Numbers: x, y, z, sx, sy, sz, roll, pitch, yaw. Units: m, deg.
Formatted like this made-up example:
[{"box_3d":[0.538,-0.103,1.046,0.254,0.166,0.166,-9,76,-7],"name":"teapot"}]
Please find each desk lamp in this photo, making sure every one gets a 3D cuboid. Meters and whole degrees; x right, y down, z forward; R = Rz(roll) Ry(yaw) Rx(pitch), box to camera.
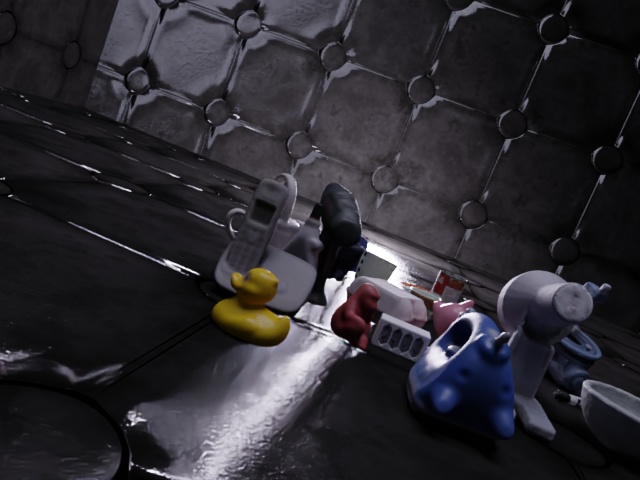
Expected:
[{"box_3d":[0.323,0.153,0.854,0.118,0.213,0.203,22,8,5],"name":"desk lamp"}]

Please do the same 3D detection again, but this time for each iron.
[{"box_3d":[0.189,0.154,0.756,0.118,0.141,0.258,22,8,-1],"name":"iron"}]

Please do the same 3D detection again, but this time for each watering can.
[{"box_3d":[-0.084,-0.026,1.042,0.100,0.194,0.174,28,10,40],"name":"watering can"}]

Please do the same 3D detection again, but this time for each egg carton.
[{"box_3d":[0.121,0.120,1.061,0.149,0.069,0.108,28,10,39],"name":"egg carton"}]

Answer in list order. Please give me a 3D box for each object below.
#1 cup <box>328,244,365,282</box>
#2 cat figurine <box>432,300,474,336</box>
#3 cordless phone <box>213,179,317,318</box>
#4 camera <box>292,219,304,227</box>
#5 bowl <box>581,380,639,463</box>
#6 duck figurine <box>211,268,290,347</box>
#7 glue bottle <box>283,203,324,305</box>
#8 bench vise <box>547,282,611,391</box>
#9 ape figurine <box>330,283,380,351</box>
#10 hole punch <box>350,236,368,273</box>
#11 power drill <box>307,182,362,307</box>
[{"box_3d":[0.039,0.044,1.258,0.091,0.095,0.118,23,8,10],"name":"cup"},{"box_3d":[0.223,0.153,0.937,0.067,0.118,0.127,19,8,-20],"name":"cat figurine"},{"box_3d":[-0.066,0.011,0.869,0.147,0.185,0.094,22,8,2],"name":"cordless phone"},{"box_3d":[-0.038,0.013,1.240,0.143,0.101,0.137,24,8,19],"name":"camera"},{"box_3d":[0.465,0.284,0.862,0.167,0.075,0.167,21,8,-3],"name":"bowl"},{"box_3d":[-0.079,0.080,0.731,0.104,0.086,0.078,24,8,18],"name":"duck figurine"},{"box_3d":[-0.029,0.020,0.955,0.078,0.173,0.037,25,9,24],"name":"glue bottle"},{"box_3d":[0.495,0.171,1.174,0.122,0.220,0.206,16,10,-34],"name":"bench vise"},{"box_3d":[0.062,0.111,0.880,0.075,0.092,0.078,27,9,33],"name":"ape figurine"},{"box_3d":[0.071,0.025,1.486,0.108,0.091,0.101,21,8,-4],"name":"hole punch"},{"box_3d":[0.010,0.004,1.037,0.076,0.208,0.229,20,8,-14],"name":"power drill"}]
